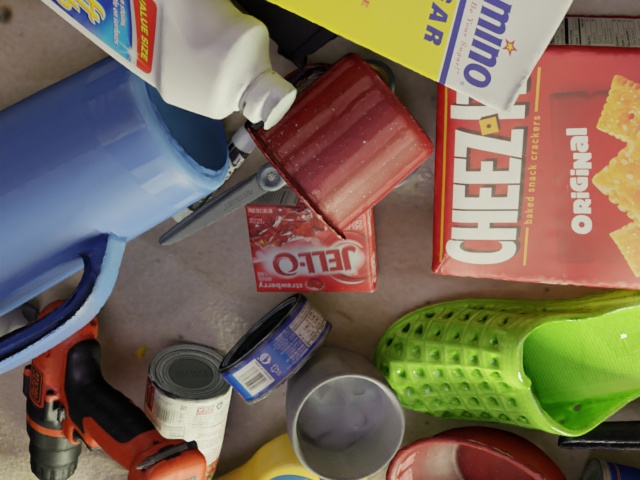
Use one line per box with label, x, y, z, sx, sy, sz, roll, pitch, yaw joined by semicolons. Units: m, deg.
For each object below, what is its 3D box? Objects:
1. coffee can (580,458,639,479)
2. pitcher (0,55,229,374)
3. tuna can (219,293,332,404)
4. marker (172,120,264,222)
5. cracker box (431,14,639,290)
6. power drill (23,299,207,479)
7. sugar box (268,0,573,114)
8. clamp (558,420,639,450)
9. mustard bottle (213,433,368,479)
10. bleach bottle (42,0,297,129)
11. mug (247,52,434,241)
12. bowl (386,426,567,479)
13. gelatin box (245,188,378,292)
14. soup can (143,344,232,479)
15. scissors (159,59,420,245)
coffee can;0.268;0.230;0.806;0.140;0.102;0.103;11;122;4
pitcher;-0.184;-0.025;0.724;0.243;0.145;0.149;-25;113;20
tuna can;-0.034;0.079;0.784;0.086;0.086;0.033;-39;98;28
marker;-0.065;-0.055;0.750;0.020;0.020;0.121;38;120;-12
cracker box;0.180;-0.053;0.671;0.214;0.072;0.164;4;120;10
power drill;-0.169;0.163;0.825;0.188;0.057;0.184;38;131;34
sugar box;0.046;-0.149;0.584;0.176;0.048;0.093;25;116;-1
clamp;0.260;0.144;0.763;0.171;0.039;0.120;-38;74;-10
mustard bottle;-0.019;0.201;0.870;0.192;0.058;0.096;-38;123;27
bleach bottle;-0.113;-0.159;0.621;0.251;0.068;0.103;40;134;9
mug;0.010;-0.068;0.664;0.081;0.117;0.093;-40;142;5
bowl;0.133;0.195;0.809;0.162;0.055;0.162;19;131;23
gelatin box;-0.005;0.001;0.765;0.089;0.030;0.073;0;120;12
soup can;-0.108;0.142;0.848;0.068;0.068;0.102;14;122;2
scissors;-0.013;-0.035;0.726;0.096;0.016;0.202;44;107;-3
